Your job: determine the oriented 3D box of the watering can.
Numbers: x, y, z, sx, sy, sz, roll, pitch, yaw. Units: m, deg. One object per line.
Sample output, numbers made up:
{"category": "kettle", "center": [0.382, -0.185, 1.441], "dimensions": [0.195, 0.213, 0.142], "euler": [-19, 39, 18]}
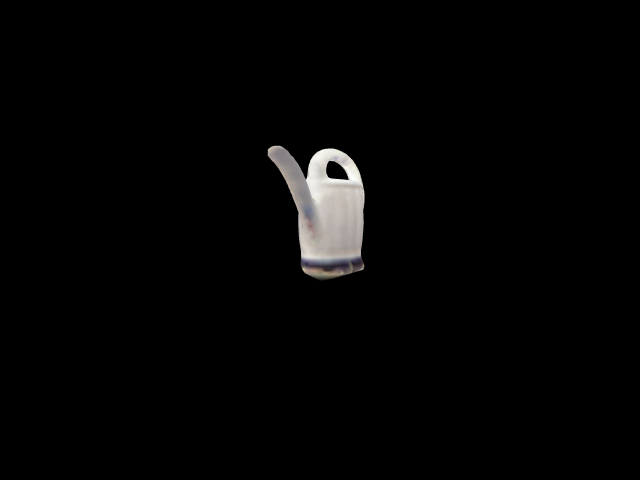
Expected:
{"category": "watering can", "center": [0.003, -0.043, 0.850], "dimensions": [0.104, 0.224, 0.348], "euler": [0, 2, 25]}
